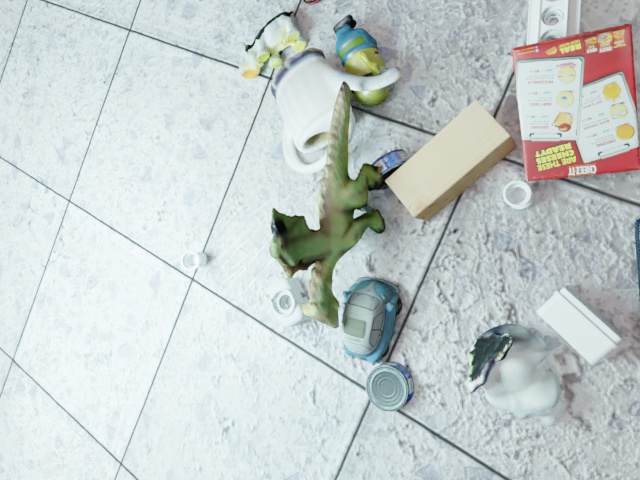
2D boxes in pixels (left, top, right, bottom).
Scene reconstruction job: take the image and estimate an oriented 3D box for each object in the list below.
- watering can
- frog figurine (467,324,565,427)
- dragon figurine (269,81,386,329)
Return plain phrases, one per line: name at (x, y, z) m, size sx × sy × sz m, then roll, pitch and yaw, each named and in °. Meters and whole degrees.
watering can at (0.013, -0.278, 0.999) m, size 0.341 × 0.104 × 0.227 m, roll -41°, pitch 66°, yaw 45°
frog figurine at (0.327, 0.218, 0.837) m, size 0.159 × 0.123 × 0.137 m, roll 29°, pitch 92°, yaw -10°
dragon figurine at (0.003, -0.044, 0.872) m, size 0.122 × 0.246 × 0.404 m, roll 4°, pitch 114°, yaw 33°
